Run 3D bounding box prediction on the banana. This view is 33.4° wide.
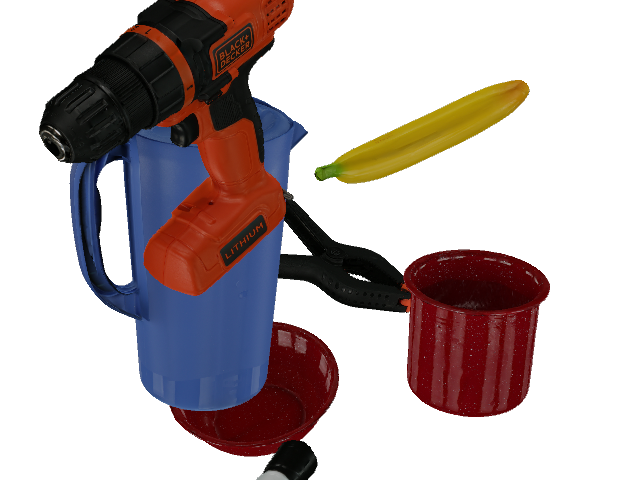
[{"bbox_3d":[0.093,-0.090,0.945,0.198,0.037,0.069,-24,6,12],"label":"banana"}]

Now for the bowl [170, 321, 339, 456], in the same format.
[{"bbox_3d":[-0.060,0.150,1.010,0.162,0.055,0.162,-4,38,3],"label":"bowl"}]

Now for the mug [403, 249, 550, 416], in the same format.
[{"bbox_3d":[0.100,0.056,0.709,0.093,0.081,0.117,3,24,5],"label":"mug"}]

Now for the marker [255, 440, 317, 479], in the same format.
[{"bbox_3d":[-0.031,0.114,0.417,0.020,0.020,0.121,0,21,24],"label":"marker"}]

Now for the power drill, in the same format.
[{"bbox_3d":[-0.080,-0.055,0.642,0.057,0.188,0.184,30,54,25],"label":"power drill"}]

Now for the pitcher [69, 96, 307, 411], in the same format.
[{"bbox_3d":[-0.102,0.011,0.849,0.149,0.243,0.144,10,25,13],"label":"pitcher"}]

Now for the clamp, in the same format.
[{"bbox_3d":[0.003,0.030,1.192,0.210,0.036,0.164,28,35,18],"label":"clamp"}]
